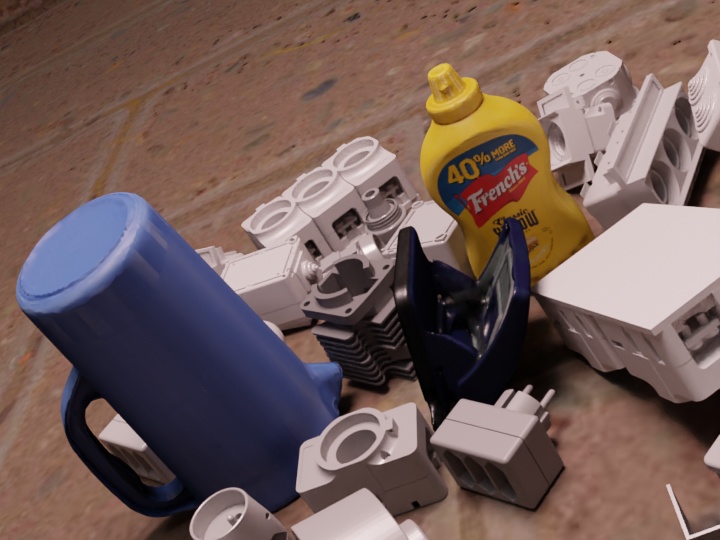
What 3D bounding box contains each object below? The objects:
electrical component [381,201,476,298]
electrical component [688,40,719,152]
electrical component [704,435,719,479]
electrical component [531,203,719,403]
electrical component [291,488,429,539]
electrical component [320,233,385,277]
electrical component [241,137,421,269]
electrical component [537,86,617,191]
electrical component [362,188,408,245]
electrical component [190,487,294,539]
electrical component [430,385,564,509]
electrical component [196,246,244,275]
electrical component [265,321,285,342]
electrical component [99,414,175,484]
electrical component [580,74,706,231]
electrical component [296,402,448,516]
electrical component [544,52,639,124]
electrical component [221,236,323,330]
[{"bbox_3d":[0.071,-0.020,0.896,0.062,0.061,0.096,-10,28,33],"label":"electrical component"},{"bbox_3d":[0.296,-0.119,0.798,0.100,0.048,0.099,16,38,-4],"label":"electrical component"},{"bbox_3d":[0.246,0.095,0.564,0.099,0.048,0.100,-46,32,-23],"label":"electrical component"},{"bbox_3d":[0.195,0.016,0.673,0.105,0.060,0.186,-36,11,-6],"label":"electrical component"},{"bbox_3d":[0.015,0.175,0.609,0.060,0.108,0.108,-32,29,-12],"label":"electrical component"},{"bbox_3d":[0.000,0.000,0.943,0.055,0.048,0.066,-34,29,13],"label":"electrical component"},{"bbox_3d":[-0.031,-0.060,1.044,0.150,0.061,0.089,-37,30,-9],"label":"electrical component"},{"bbox_3d":[0.184,-0.112,0.909,0.064,0.081,0.042,-14,-3,-24],"label":"electrical component"},{"bbox_3d":[0.023,-0.045,0.970,0.048,0.062,0.048,-23,31,15],"label":"electrical component"},{"bbox_3d":[-0.081,0.195,0.694,0.043,0.077,0.079,0,43,43],"label":"electrical component"},{"bbox_3d":[0.098,0.103,0.693,0.066,0.047,0.076,7,47,48],"label":"electrical component"},{"bbox_3d":[-0.168,0.020,1.050,0.121,0.078,0.063,-11,14,33],"label":"electrical component"},{"bbox_3d":[-0.085,0.074,0.911,0.045,0.045,0.055,-27,29,10],"label":"electrical component"},{"bbox_3d":[-0.165,0.131,0.900,0.066,0.047,0.076,4,46,45],"label":"electrical component"},{"bbox_3d":[0.221,-0.083,0.832,0.063,0.078,0.121,-24,27,46],"label":"electrical component"},{"bbox_3d":[0.006,0.132,0.728,0.089,0.055,0.050,-22,31,16],"label":"electrical component"},{"bbox_3d":[0.210,-0.156,0.971,0.080,0.051,0.080,-24,31,15],"label":"electrical component"},{"bbox_3d":[-0.075,0.018,0.969,0.096,0.061,0.061,-18,32,23],"label":"electrical component"}]
